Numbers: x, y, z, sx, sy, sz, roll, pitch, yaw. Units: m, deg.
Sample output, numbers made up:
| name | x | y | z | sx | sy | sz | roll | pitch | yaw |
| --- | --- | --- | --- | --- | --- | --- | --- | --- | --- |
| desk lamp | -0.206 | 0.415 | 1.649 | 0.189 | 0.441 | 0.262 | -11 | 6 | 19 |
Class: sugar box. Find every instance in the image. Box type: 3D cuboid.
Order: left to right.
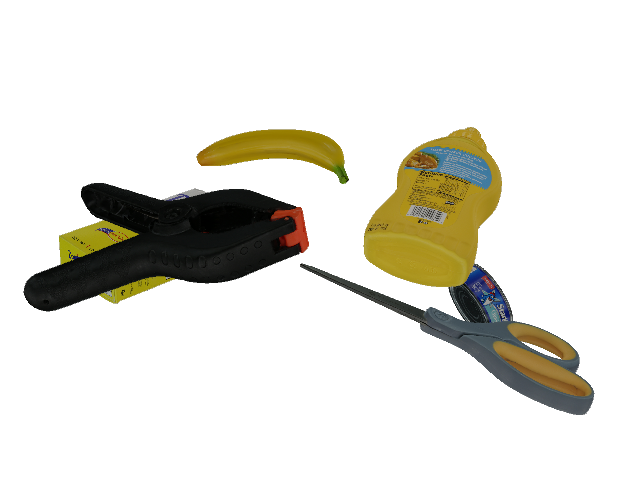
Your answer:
| name | x | y | z | sx | sy | sz | roll | pitch | yaw |
| --- | --- | --- | --- | --- | --- | --- | --- | --- | --- |
| sugar box | -0.165 | 0.001 | 1.085 | 0.093 | 0.048 | 0.175 | 28 | 39 | 36 |

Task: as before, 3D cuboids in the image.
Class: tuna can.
| name | x | y | z | sx | sy | sz | roll | pitch | yaw |
| --- | --- | --- | --- | --- | --- | --- | --- | --- | --- |
| tuna can | 0.188 | 0.072 | 1.265 | 0.033 | 0.086 | 0.086 | -31 | 7 | -13 |

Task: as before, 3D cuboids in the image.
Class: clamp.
| name | x | y | z | sx | sy | sz | roll | pitch | yaw |
| --- | --- | --- | --- | --- | --- | --- | --- | --- | --- |
| clamp | -0.096 | 0.004 | 0.658 | 0.172 | 0.039 | 0.120 | 0 | 42 | 21 |

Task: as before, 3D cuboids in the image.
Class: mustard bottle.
| name | x | y | z | sx | sy | sz | roll | pitch | yaw |
| --- | --- | --- | --- | --- | --- | --- | --- | --- | --- |
| mustard bottle | 0.113 | -0.043 | 0.977 | 0.096 | 0.058 | 0.191 | 14 | 46 | 16 |

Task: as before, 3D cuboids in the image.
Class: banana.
| name | x | y | z | sx | sy | sz | roll | pitch | yaw |
| --- | --- | --- | --- | --- | --- | --- | --- | --- | --- |
| banana | -0.053 | -0.111 | 1.317 | 0.198 | 0.037 | 0.069 | 7 | 38 | 17 |

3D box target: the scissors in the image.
| name | x | y | z | sx | sy | sz | roll | pitch | yaw |
| --- | --- | --- | --- | --- | --- | --- | --- | --- | --- |
| scissors | 0.090 | 0.053 | 0.705 | 0.202 | 0.016 | 0.096 | 29 | 23 | 18 |
